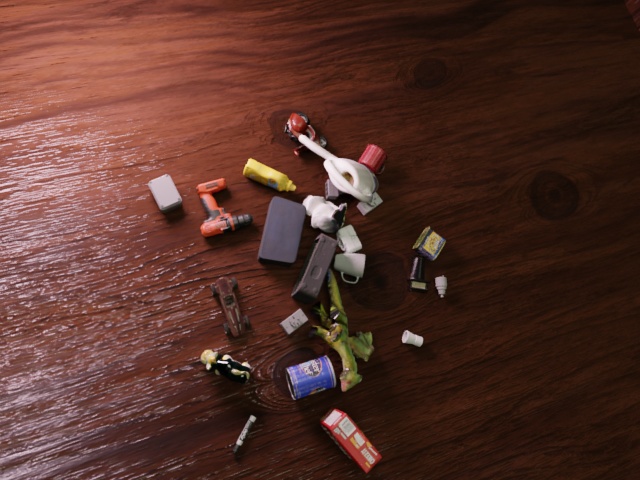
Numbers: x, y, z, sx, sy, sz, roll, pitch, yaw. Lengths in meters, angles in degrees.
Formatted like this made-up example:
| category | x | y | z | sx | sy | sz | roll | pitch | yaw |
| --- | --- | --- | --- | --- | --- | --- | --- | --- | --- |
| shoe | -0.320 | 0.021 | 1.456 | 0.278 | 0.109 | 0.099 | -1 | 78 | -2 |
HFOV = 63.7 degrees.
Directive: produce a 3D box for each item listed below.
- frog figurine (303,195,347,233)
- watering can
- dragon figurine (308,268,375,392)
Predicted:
| category | x | y | z | sx | sy | sz | roll | pitch | yaw |
| --- | --- | --- | --- | --- | --- | --- | --- | --- | --- |
| frog figurine | 0.006 | -0.093 | 1.850 | 0.160 | 0.120 | 0.140 | 11 | 46 | 26 |
| watering can | 0.081 | -0.257 | 1.858 | 0.352 | 0.102 | 0.224 | 49 | 23 | 22 |
| dragon figurine | 0.090 | 0.302 | 1.727 | 0.121 | 0.421 | 0.240 | -29 | -56 | 33 |
